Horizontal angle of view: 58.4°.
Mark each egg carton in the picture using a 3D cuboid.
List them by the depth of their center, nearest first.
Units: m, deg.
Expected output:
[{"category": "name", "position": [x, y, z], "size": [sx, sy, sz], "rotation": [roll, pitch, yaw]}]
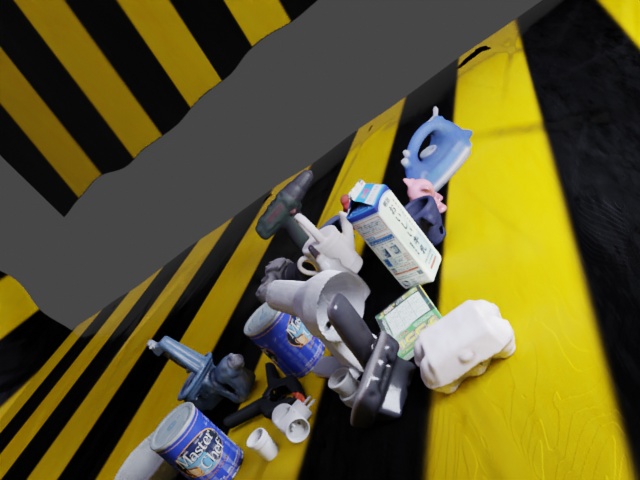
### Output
[{"category": "egg carton", "position": [0.209, 0.156, 0.842], "size": [0.150, 0.069, 0.107], "rotation": [-37, 19, 10]}]

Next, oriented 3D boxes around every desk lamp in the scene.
[{"category": "desk lamp", "position": [0.009, 0.149, 1.017], "size": [0.202, 0.214, 0.118], "rotation": [-14, 32, 53]}]

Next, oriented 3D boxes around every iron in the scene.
[{"category": "iron", "position": [0.274, -0.217, 1.455], "size": [0.259, 0.142, 0.118], "rotation": [-50, 21, -26]}]

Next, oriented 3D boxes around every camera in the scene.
[{"category": "camera", "position": [-0.085, 0.102, 1.485], "size": [0.136, 0.101, 0.143], "rotation": [-18, 29, 48]}]

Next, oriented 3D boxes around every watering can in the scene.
[{"category": "watering can", "position": [0.012, 0.005, 1.372], "size": [0.173, 0.194, 0.100], "rotation": [-49, 21, -24]}]

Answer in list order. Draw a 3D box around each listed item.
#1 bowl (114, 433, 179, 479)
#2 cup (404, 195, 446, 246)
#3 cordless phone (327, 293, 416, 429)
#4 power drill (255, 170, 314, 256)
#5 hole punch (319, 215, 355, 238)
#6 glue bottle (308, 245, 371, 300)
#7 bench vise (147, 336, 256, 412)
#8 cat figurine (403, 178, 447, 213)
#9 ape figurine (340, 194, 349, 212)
[{"category": "bowl", "position": [-0.337, 0.472, 1.168], "size": [0.167, 0.075, 0.167], "rotation": [-35, 19, 15]}, {"category": "cup", "position": [0.226, -0.030, 1.194], "size": [0.092, 0.095, 0.117], "rotation": [-41, 19, -3]}, {"category": "cordless phone", "position": [0.055, 0.185, 0.890], "size": [0.094, 0.185, 0.148], "rotation": [-27, 23, 34]}, {"category": "power drill", "position": [-0.058, -0.056, 1.623], "size": [0.229, 0.209, 0.075], "rotation": [-39, 19, 5]}, {"category": "hole punch", "position": [0.020, -0.008, 1.548], "size": [0.109, 0.091, 0.101], "rotation": [-45, 19, -14]}, {"category": "glue bottle", "position": [0.032, 0.074, 1.207], "size": [0.078, 0.173, 0.037], "rotation": [-50, 21, -26]}, {"category": "bench vise", "position": [-0.258, 0.269, 1.249], "size": [0.207, 0.220, 0.121], "rotation": [-35, 19, 15]}, {"category": "cat figurine", "position": [0.233, -0.107, 1.318], "size": [0.067, 0.118, 0.127], "rotation": [-36, 19, 13]}, {"category": "ape figurine", "position": [0.088, -0.087, 1.595], "size": [0.077, 0.092, 0.076], "rotation": [-30, 21, 27]}]
